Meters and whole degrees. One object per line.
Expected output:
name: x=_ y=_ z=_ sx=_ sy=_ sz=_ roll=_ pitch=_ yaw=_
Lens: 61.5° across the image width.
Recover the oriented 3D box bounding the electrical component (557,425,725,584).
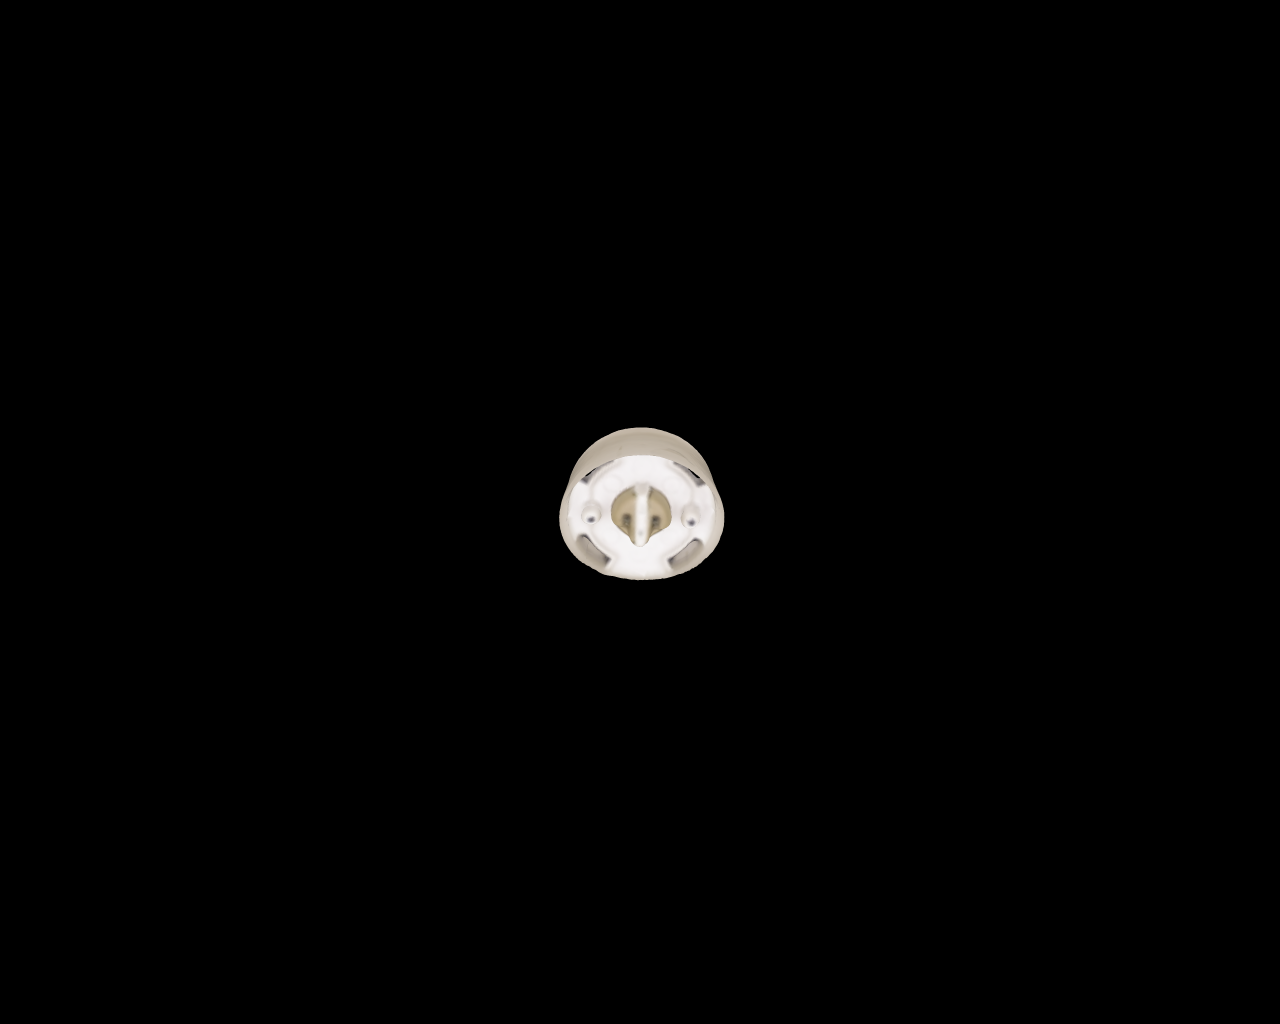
electrical component: x=0.001 y=-0.003 z=0.650 sx=0.099 sy=0.099 sz=0.064 roll=0 pitch=27 yaw=0
